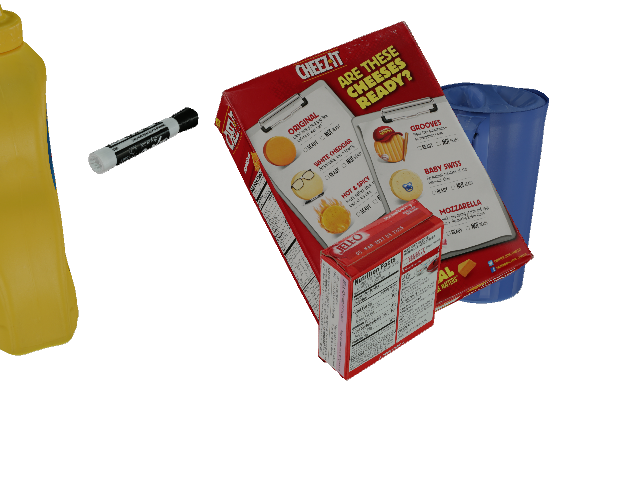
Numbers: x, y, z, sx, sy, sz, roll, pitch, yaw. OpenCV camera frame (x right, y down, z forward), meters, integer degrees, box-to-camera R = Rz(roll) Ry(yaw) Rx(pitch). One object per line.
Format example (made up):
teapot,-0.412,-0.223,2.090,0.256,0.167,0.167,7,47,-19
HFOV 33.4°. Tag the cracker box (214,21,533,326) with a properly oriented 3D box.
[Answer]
cracker box,0.038,-0.040,0.824,0.164,0.214,0.072,-24,-10,-19

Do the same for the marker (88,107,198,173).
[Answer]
marker,-0.149,-0.088,0.917,0.020,0.020,0.120,0,25,41

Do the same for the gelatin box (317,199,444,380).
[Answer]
gelatin box,0.034,0.029,0.623,0.073,0.089,0.030,-29,49,-29

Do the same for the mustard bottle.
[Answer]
mustard bottle,-0.168,-0.042,0.559,0.058,0.192,0.096,-13,31,-22

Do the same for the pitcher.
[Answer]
pitcher,0.182,-0.051,1.223,0.149,0.243,0.145,-9,24,-21
